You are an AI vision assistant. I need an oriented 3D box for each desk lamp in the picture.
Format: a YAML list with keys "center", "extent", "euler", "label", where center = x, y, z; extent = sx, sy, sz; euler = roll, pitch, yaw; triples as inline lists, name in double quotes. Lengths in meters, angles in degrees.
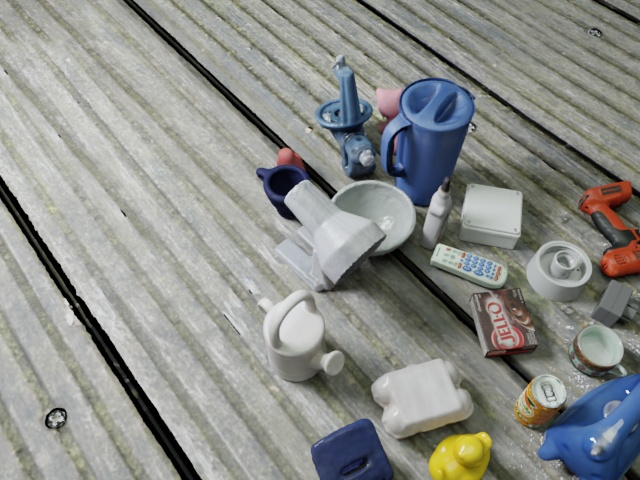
- center: [0.009, 0.004, 0.996]
  extent: [0.118, 0.214, 0.202]
  euler: [-40, 64, -22]
  label: "desk lamp"

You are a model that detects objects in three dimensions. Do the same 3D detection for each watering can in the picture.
- center: [-0.034, 0.148, 0.912]
  extent: [0.172, 0.194, 0.101]
  euler: [18, 59, 13]
  label: "watering can"

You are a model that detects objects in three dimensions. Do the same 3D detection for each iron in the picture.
- center: [0.455, 0.262, 0.862]
  extent: [0.259, 0.141, 0.118]
  euler: [-36, 63, -21]
  label: "iron"

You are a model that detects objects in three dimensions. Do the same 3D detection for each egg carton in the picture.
- center: [0.162, 0.252, 0.916]
  extent: [0.150, 0.069, 0.107]
  euler: [-15, 57, -9]
  label: "egg carton"

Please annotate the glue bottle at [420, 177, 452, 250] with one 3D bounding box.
- center: [0.221, -0.057, 1.058]
  extent: [0.037, 0.173, 0.078]
  euler: [22, 59, 15]
  label: "glue bottle"

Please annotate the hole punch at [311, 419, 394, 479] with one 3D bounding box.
- center: [0.050, 0.333, 0.851]
  extent: [0.109, 0.091, 0.101]
  euler: [-23, 59, -14]
  label: "hole punch"

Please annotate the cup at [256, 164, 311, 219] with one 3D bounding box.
- center: [-0.074, -0.092, 1.132]
  extent: [0.117, 0.095, 0.092]
  euler: [27, 61, 17]
  label: "cup"

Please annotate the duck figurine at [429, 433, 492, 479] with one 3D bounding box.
- center: [0.214, 0.325, 0.857]
  extent: [0.105, 0.086, 0.077]
  euler: [-27, 60, -16]
  label: "duck figurine"

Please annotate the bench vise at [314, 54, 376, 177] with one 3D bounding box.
- center: [0.071, -0.251, 1.160]
  extent: [0.122, 0.220, 0.207]
  euler: [-33, 62, -19]
  label: "bench vise"

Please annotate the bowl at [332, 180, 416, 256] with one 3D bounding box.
- center: [0.097, -0.030, 1.100]
  extent: [0.167, 0.075, 0.167]
  euler: [0, 56, 1]
  label: "bowl"

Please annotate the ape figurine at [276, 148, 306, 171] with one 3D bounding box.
- center: [-0.065, -0.153, 1.174]
  extent: [0.078, 0.092, 0.076]
  euler: [-37, 63, -21]
  label: "ape figurine"

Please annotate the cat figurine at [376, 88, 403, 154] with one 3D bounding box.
- center: [0.163, -0.269, 1.232]
  extent: [0.067, 0.118, 0.127]
  euler: [-15, 58, -9]
  label: "cat figurine"
